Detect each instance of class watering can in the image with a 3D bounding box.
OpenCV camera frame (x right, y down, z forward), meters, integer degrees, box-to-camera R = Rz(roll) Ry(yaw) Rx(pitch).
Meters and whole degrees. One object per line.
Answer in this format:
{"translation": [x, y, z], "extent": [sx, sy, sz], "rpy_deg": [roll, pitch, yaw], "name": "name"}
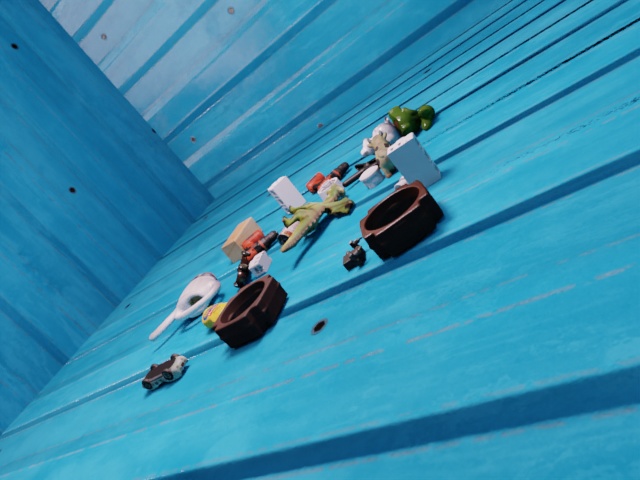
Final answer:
{"translation": [-0.514, 0.249, 2.006], "extent": [0.345, 0.103, 0.228], "rpy_deg": [-34, 17, 15], "name": "watering can"}

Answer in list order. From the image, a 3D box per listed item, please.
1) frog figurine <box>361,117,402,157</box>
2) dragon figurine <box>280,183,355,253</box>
{"translation": [0.232, -0.375, 1.985], "extent": [0.124, 0.160, 0.135], "rpy_deg": [46, -8, 28], "name": "frog figurine"}
{"translation": [0.006, -0.091, 1.816], "extent": [0.241, 0.120, 0.419], "rpy_deg": [-24, 23, 21], "name": "dragon figurine"}
